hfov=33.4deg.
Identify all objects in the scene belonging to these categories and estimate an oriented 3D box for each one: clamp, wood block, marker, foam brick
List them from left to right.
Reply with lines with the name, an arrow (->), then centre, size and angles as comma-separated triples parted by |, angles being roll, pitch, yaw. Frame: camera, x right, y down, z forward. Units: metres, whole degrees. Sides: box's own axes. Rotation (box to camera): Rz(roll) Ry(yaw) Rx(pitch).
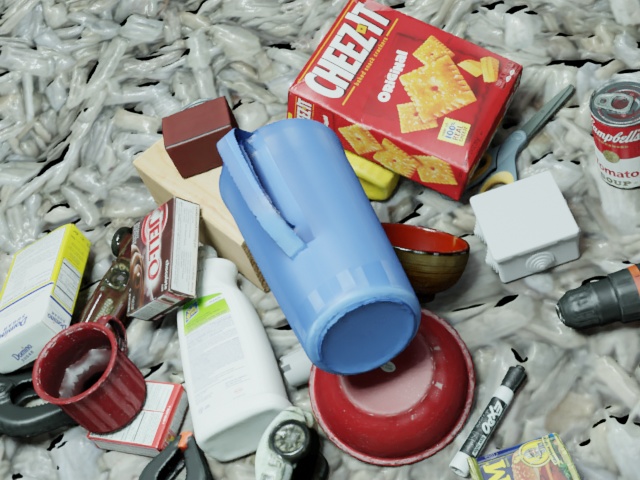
clamp -> -0.344, 0.167, 1.155 | 0.210, 0.036, 0.164 | -5, 37, 3
clamp -> -0.158, 0.265, 1.021 | 0.120, 0.039, 0.171 | -3, 47, 12
foam brick -> -0.129, -0.113, 1.177 | 0.078, 0.053, 0.051 | -19, 49, 3
wood block -> -0.107, -0.043, 1.209 | 0.090, 0.091, 0.206 | -43, 51, -15
marker -> 0.158, 0.166, 0.993 | 0.020, 0.020, 0.121 | 22, 64, 32

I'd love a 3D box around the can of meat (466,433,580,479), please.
can of meat -> 0.183, 0.224, 0.915 | 0.084, 0.057, 0.102 | -19, 50, 2

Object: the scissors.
scissors -> 0.224, -0.095, 1.175 | 0.201, 0.016, 0.096 | -32, 51, -6

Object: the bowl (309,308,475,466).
bowl -> 0.065, 0.128, 1.006 | 0.162, 0.055, 0.162 | -4, 68, 9

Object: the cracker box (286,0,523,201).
cracker box -> 0.094, -0.161, 1.173 | 0.214, 0.072, 0.164 | 26, 62, 10

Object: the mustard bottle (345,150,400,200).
mustard bottle -> 0.074, -0.139, 1.236 | 0.096, 0.058, 0.191 | 20, 62, 20

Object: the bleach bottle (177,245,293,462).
bleach bottle -> -0.097, 0.100, 1.110 | 0.102, 0.068, 0.251 | -26, 47, 10

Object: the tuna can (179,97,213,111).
tuna can -> -0.145, -0.135, 1.333 | 0.086, 0.033, 0.086 | -11, 51, 13

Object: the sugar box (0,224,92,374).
sugar box -> -0.316, 0.064, 1.196 | 0.093, 0.048, 0.176 | -28, 35, 20

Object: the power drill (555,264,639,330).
power drill -> 0.324, 0.094, 0.961 | 0.184, 0.057, 0.187 | -18, 50, 6

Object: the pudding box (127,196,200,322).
pudding box -> -0.167, 0.021, 1.141 | 0.090, 0.039, 0.113 | -30, 54, 46

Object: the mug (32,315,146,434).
mug -> -0.225, 0.133, 1.081 | 0.093, 0.081, 0.117 | -2, 53, 23

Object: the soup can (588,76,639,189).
soup can -> 0.314, -0.109, 1.094 | 0.068, 0.102, 0.068 | -10, 51, 13

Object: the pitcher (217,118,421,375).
pitcher -> -0.006, 0.001, 0.986 | 0.149, 0.145, 0.243 | -7, 43, -20

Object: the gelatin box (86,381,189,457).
gelatin box -> -0.186, 0.183, 1.101 | 0.089, 0.030, 0.073 | 2, 55, 25
